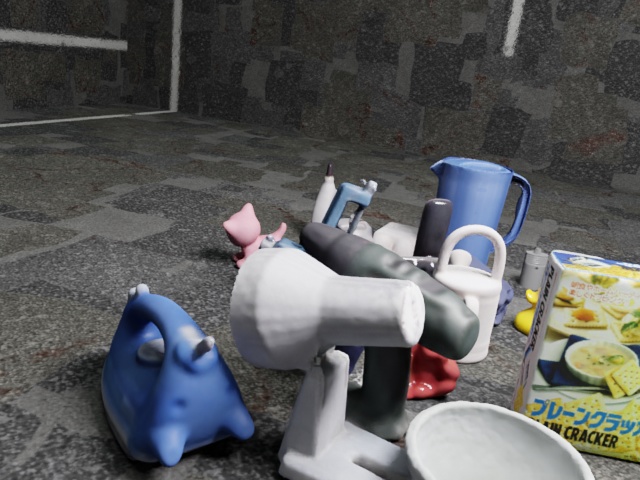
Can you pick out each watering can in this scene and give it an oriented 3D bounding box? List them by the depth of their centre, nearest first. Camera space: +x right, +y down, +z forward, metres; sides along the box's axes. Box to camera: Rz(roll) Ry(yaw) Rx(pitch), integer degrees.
[{"bbox_3d":[0.209,0.068,0.838,0.101,0.194,0.172,1,19,-18],"label":"watering can"}]

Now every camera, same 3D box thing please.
[{"bbox_3d":[0.027,0.004,1.117,0.137,0.101,0.142,0,19,-23],"label":"camera"}]

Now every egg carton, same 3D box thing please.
[{"bbox_3d":[0.166,0.013,1.195,0.107,0.069,0.151,14,19,21],"label":"egg carton"}]

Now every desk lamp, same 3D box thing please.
[{"bbox_3d":[0.014,0.123,0.557,0.202,0.213,0.118,16,20,25],"label":"desk lamp"}]

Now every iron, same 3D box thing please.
[{"bbox_3d":[-0.173,0.119,0.613,0.119,0.141,0.257,-7,23,-38],"label":"iron"}]

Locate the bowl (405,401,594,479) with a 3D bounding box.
[{"bbox_3d":[0.156,0.226,0.526,0.167,0.075,0.167,7,18,-2],"label":"bowl"}]

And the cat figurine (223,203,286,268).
[{"bbox_3d":[-0.122,-0.008,1.066,0.128,0.118,0.067,1,19,-20],"label":"cat figurine"}]

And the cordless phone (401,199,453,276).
[{"bbox_3d":[0.157,0.013,1.003,0.148,0.185,0.094,2,19,-17],"label":"cordless phone"}]

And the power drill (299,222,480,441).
[{"bbox_3d":[0.057,0.105,0.640,0.228,0.208,0.076,20,22,33],"label":"power drill"}]

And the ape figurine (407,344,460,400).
[{"bbox_3d":[0.140,0.151,0.722,0.077,0.092,0.076,16,20,26],"label":"ape figurine"}]

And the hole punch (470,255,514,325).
[{"bbox_3d":[0.282,0.083,0.990,0.100,0.091,0.109,15,19,22],"label":"hole punch"}]

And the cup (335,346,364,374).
[{"bbox_3d":[0.011,0.127,0.740,0.118,0.095,0.091,3,18,-12],"label":"cup"}]

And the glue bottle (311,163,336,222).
[{"bbox_3d":[0.014,-0.084,1.265,0.037,0.173,0.078,14,19,20],"label":"glue bottle"}]

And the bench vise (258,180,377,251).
[{"bbox_3d":[0.010,0.007,0.905,0.207,0.220,0.121,4,18,-9],"label":"bench vise"}]

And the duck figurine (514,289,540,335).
[{"bbox_3d":[0.378,0.116,0.934,0.104,0.086,0.078,17,20,29],"label":"duck figurine"}]
